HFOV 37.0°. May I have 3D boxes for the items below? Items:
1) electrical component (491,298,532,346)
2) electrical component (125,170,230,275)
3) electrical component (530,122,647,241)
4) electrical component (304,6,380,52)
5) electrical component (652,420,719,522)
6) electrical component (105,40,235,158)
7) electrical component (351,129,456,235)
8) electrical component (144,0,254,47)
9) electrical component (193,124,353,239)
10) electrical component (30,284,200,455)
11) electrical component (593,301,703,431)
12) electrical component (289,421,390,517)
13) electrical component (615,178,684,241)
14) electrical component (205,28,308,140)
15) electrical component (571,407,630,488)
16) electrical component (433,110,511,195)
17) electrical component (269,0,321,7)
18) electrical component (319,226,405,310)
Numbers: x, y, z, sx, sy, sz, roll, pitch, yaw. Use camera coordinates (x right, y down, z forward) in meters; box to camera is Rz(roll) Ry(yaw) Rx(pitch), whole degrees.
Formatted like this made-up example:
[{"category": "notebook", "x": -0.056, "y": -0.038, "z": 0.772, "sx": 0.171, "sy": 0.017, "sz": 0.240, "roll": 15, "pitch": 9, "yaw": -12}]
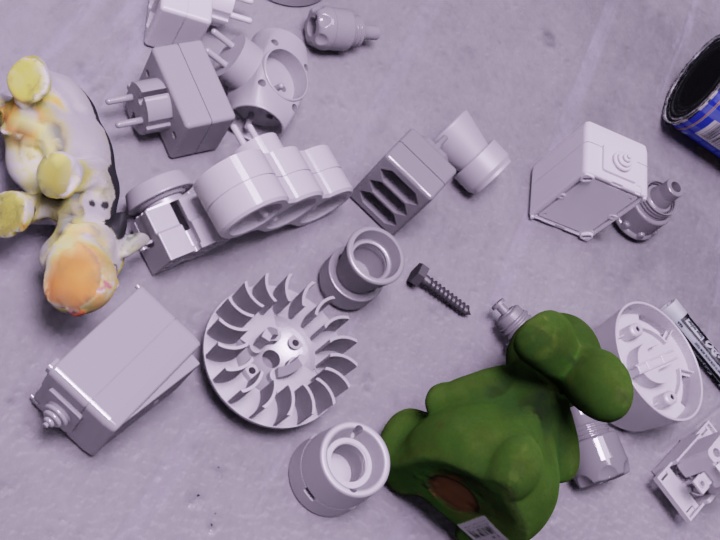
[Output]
[{"category": "electrical component", "x": 0.131, "y": 0.054, "z": 0.819, "sx": 0.078, "sy": 0.040, "sz": 0.040, "roll": 48, "pitch": 54, "yaw": 0}, {"category": "electrical component", "x": -0.127, "y": -0.034, "z": 0.723, "sx": 0.066, "sy": 0.048, "sz": 0.055, "roll": -25, "pitch": 88, "yaw": -34}, {"category": "electrical component", "x": 0.190, "y": -0.078, "z": 0.879, "sx": 0.062, "sy": 0.096, "sz": 0.061, "roll": 20, "pitch": 59, "yaw": -19}, {"category": "electrical component", "x": -0.012, "y": -0.193, "z": 0.867, "sx": 0.061, "sy": 0.035, "sz": 0.035, "roll": -2, "pitch": 68, "yaw": -31}, {"category": "electrical component", "x": 0.270, "y": 0.152, "z": 0.831, "sx": 0.081, "sy": 0.064, "sz": 0.042, "roll": -35, "pitch": 87, "yaw": -36}, {"category": "electrical component", "x": -0.139, "y": -0.117, "z": 0.755, "sx": 0.077, "sy": 0.047, "sz": 0.065, "roll": -17, "pitch": 76, "yaw": -31}, {"category": "electrical component", "x": 0.042, "y": -0.077, "z": 0.819, "sx": 0.047, "sy": 0.066, "sz": 0.076, "roll": 44, "pitch": 55, "yaw": -3}, {"category": "electrical component", "x": -0.116, "y": -0.205, "z": 0.810, "sx": 0.076, "sy": 0.047, "sz": 0.083, "roll": 12, "pitch": 61, "yaw": -23}, {"category": "electrical component", "x": -0.065, "y": -0.070, "z": 0.745, "sx": 0.073, "sy": 0.052, "sz": 0.138, "roll": 60, "pitch": 29, "yaw": 8}, {"category": "electrical component", "x": -0.150, "y": 0.068, "z": 0.651, "sx": 0.061, "sy": 0.062, "sz": 0.096, "roll": 44, "pitch": 55, "yaw": -2}, {"category": "electrical component", "x": 0.223, "y": 0.076, "z": 0.842, "sx": 0.099, "sy": 0.064, "sz": 0.099, "roll": 11, "pitch": 62, "yaw": -23}, {"category": "electrical component", "x": -0.012, "y": 0.129, "z": 0.703, "sx": 0.055, "sy": 0.047, "sz": 0.055, "roll": 12, "pitch": 62, "yaw": -23}, {"category": "electrical component", "x": 0.251, "y": -0.057, "z": 0.922, "sx": 0.048, "sy": 0.062, "sz": 0.048, "roll": 12, "pitch": 62, "yaw": -23}, {"category": "electrical component", "x": -0.081, "y": -0.147, "z": 0.795, "sx": 0.079, "sy": 0.044, "sz": 0.077, "roll": 35, "pitch": 53, "yaw": -32}, {"category": "electrical component", "x": 0.172, "y": 0.128, "z": 0.803, "sx": 0.043, "sy": 0.043, "sz": 0.062, "roll": -9, "pitch": 70, "yaw": -31}, {"category": "electrical component", "x": 0.088, "y": -0.094, "z": 0.865, "sx": 0.055, "sy": 0.045, "sz": 0.045, "roll": 46, "pitch": 55, "yaw": -1}, {"category": "electrical component", "x": -0.056, "y": -0.272, "z": 0.878, "sx": 0.099, "sy": 0.064, "sz": 0.099, "roll": 18, "pitch": 46, "yaw": -19}, {"category": "electrical component", "x": 0.000, "y": 0.000, "z": 0.767, "sx": 0.045, "sy": 0.055, "sz": 0.045, "roll": 12, "pitch": 62, "yaw": -23}]
